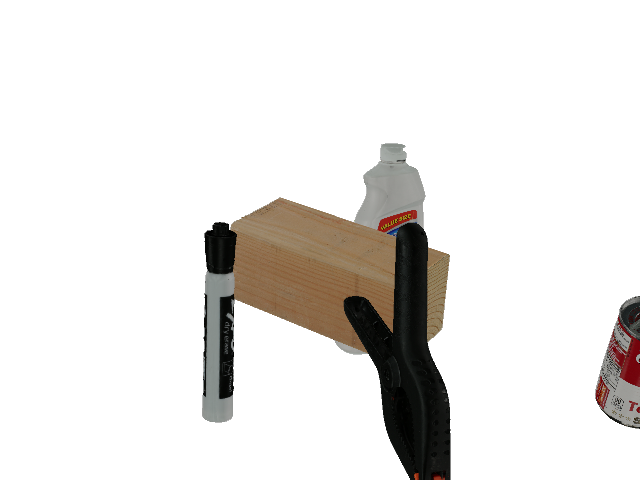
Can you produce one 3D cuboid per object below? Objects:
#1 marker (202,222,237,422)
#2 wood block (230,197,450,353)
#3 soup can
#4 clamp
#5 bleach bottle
[{"bbox_3d":[-0.060,0.049,0.631,0.020,0.121,0.020,2,15,-1],"label":"marker"},{"bbox_3d":[0.015,0.037,1.078,0.206,0.091,0.090,20,32,30],"label":"wood block"},{"bbox_3d":[0.289,0.109,0.954,0.068,0.102,0.068,3,36,-3],"label":"soup can"},{"bbox_3d":[0.072,0.100,0.875,0.036,0.210,0.165,-4,-31,-18],"label":"clamp"},{"bbox_3d":[0.073,0.009,1.291,0.102,0.251,0.068,-3,16,-17],"label":"bleach bottle"}]
